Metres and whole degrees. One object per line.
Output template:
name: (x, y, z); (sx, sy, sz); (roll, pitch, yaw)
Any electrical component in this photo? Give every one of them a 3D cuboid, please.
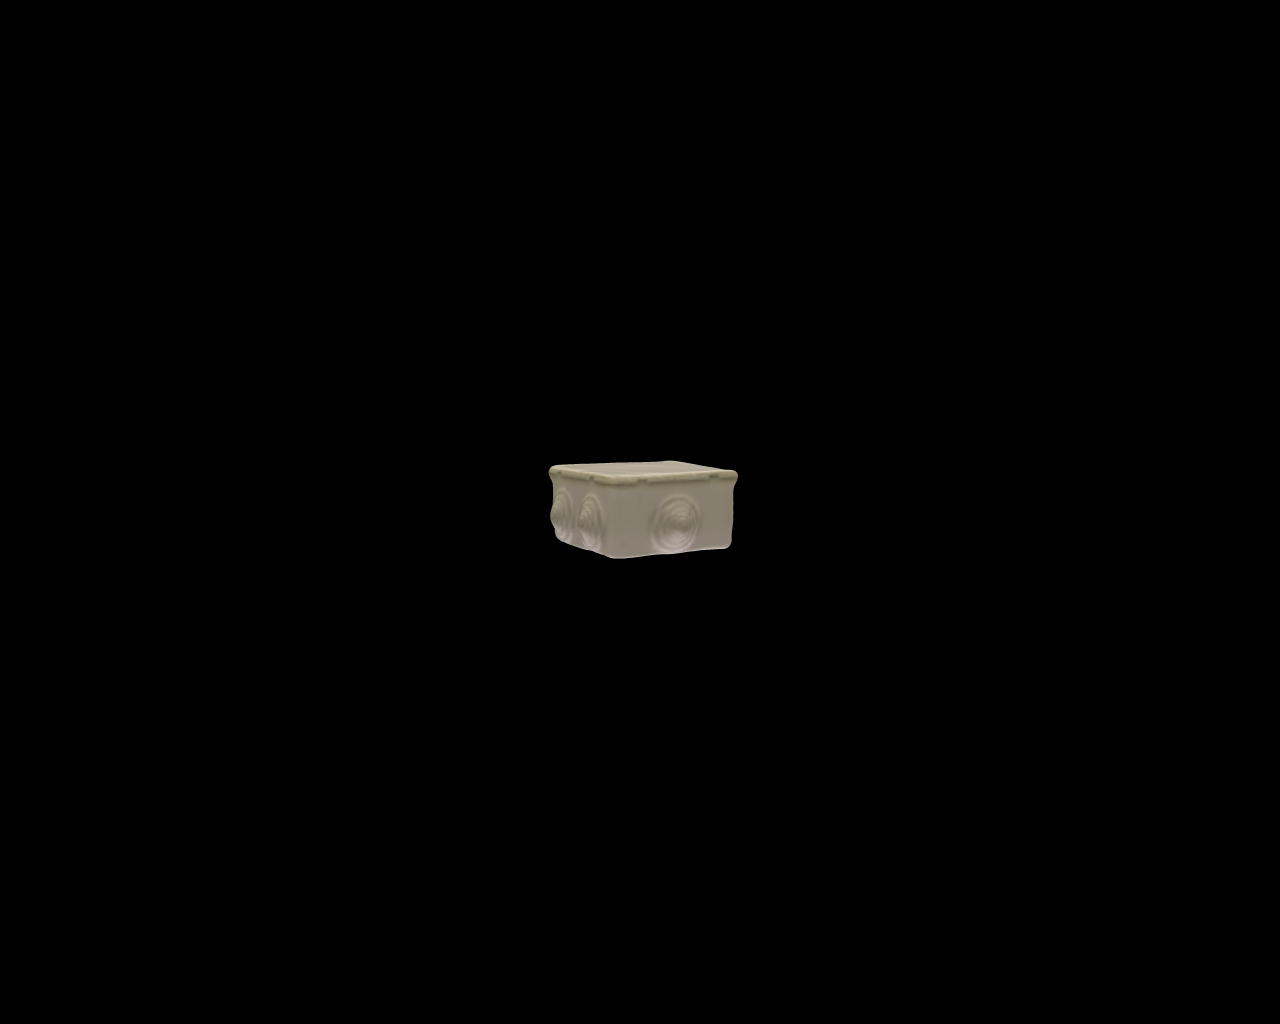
electrical component: (0.001, -0.003, 0.650); (0.100, 0.048, 0.100); (-4, 8, -27)
